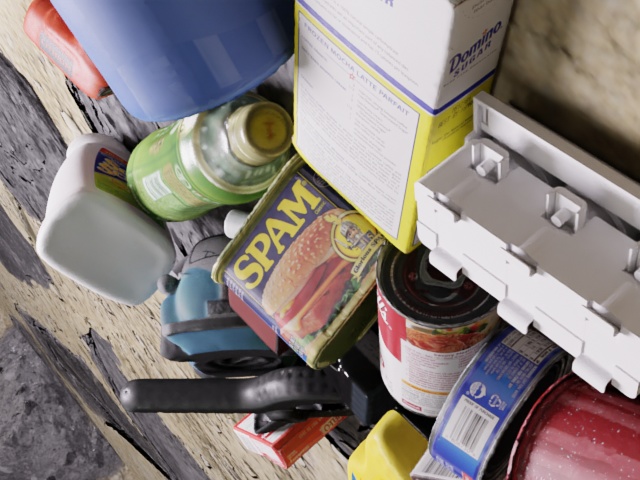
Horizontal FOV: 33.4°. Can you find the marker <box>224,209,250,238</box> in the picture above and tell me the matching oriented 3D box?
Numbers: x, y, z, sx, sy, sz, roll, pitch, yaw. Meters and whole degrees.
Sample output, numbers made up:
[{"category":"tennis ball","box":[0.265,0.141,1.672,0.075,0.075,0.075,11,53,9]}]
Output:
[{"category":"marker","box":[-0.004,0.001,0.661,0.121,0.020,0.020,13,141,27]}]

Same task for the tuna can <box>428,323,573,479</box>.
[{"category":"tuna can","box":[0.093,0.085,0.547,0.034,0.086,0.086,32,152,24]}]

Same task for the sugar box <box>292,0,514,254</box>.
[{"category":"sugar box","box":[0.031,-0.078,0.483,0.093,0.048,0.176,44,154,22]}]

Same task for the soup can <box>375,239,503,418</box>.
[{"category":"soup can","box":[0.065,0.044,0.572,0.069,0.068,0.102,41,157,28]}]

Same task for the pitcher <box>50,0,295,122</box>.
[{"category":"pitcher","box":[-0.110,-0.178,0.499,0.149,0.145,0.242,26,150,57]}]

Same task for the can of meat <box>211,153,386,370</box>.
[{"category":"can of meat","box":[0.001,0.012,0.615,0.084,0.102,0.057,42,-164,20]}]

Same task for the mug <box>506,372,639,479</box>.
[{"category":"mug","box":[0.147,0.101,0.482,0.082,0.093,0.117,16,102,51]}]

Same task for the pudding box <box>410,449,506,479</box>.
[{"category":"pudding box","box":[0.122,0.169,0.647,0.114,0.039,0.090,2,127,41]}]

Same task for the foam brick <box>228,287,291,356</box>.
[{"category":"foam brick","box":[-0.015,0.027,0.701,0.053,0.078,0.051,44,155,22]}]

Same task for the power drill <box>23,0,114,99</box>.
[{"category":"power drill","box":[-0.180,-0.198,0.719,0.184,0.057,0.188,44,158,22]}]

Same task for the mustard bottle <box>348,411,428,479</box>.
[{"category":"mustard bottle","box":[0.066,0.187,0.807,0.096,0.058,0.192,39,158,8]}]

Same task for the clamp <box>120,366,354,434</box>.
[{"category":"clamp","box":[-0.034,0.117,0.796,0.210,0.164,0.036,-17,66,42]}]

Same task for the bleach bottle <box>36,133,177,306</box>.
[{"category":"bleach bottle","box":[-0.181,-0.039,0.881,0.102,0.068,0.251,35,-169,-25]}]

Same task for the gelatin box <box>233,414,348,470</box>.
[{"category":"gelatin box","box":[-0.026,0.161,0.943,0.030,0.073,0.089,58,158,-17]}]

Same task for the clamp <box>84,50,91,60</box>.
[{"category":"clamp","box":[-0.109,-0.154,0.617,0.171,0.120,0.039,44,-167,-47]}]
